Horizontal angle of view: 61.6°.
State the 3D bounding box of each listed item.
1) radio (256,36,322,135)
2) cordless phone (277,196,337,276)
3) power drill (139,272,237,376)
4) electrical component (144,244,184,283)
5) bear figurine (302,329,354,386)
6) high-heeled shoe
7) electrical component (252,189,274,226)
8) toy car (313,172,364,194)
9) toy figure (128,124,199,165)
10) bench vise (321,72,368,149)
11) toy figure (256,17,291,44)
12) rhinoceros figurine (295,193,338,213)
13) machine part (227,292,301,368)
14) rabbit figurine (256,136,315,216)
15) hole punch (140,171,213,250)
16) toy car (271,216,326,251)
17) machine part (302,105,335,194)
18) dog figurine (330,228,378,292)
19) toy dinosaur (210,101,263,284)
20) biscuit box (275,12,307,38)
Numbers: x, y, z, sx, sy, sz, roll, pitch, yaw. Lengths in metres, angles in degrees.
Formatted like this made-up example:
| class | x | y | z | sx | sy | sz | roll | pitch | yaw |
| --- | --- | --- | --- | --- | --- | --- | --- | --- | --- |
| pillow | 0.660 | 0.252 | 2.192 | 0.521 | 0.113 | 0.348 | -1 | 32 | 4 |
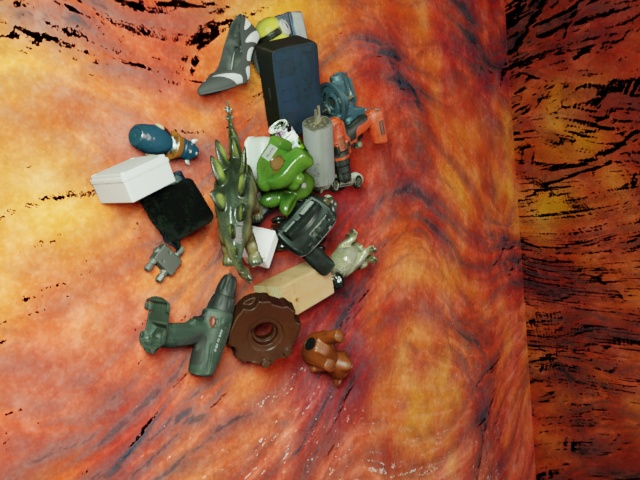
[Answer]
| class | x | y | z | sx | sy | sz | roll | pitch | yaw |
| --- | --- | --- | --- | --- | --- | --- | --- | --- | --- |
| radio | -0.069 | -0.373 | 1.315 | 0.131 | 0.073 | 0.229 | -27 | 135 | -25 |
| cordless phone | -0.003 | -0.005 | 1.343 | 0.146 | 0.089 | 0.184 | -49 | 118 | -8 |
| power drill | -0.271 | 0.167 | 1.133 | 0.207 | 0.086 | 0.232 | 24 | 73 | -57 |
| electrical component | -0.320 | 0.039 | 1.108 | 0.063 | 0.021 | 0.094 | 57 | 48 | -34 |
| bear figurine | 0.041 | 0.331 | 1.484 | 0.195 | 0.132 | 0.120 | 43 | 59 | -35 |
| high-heeled shoe | -0.213 | -0.421 | 1.216 | 0.249 | 0.086 | 0.145 | -45 | 120 | -48 |
| electrical component | -0.168 | -0.099 | 1.288 | 0.075 | 0.048 | 0.119 | -50 | 128 | -41 |
| toy car | 0.050 | -0.168 | 1.547 | 0.201 | 0.074 | 0.056 | -15 | 102 | -51 |
| toy figure | -0.313 | -0.198 | 1.095 | 0.154 | 0.064 | 0.058 | 8 | 46 | -56 |
| bench vise | 0.034 | -0.343 | 1.507 | 0.240 | 0.129 | 0.223 | -27 | 122 | -28 |
| toy figure | -0.104 | -0.466 | 1.352 | 0.089 | 0.082 | 0.179 | -23 | 117 | -23 |
| rhinoceros figurine | -0.028 | -0.091 | 1.426 | 0.190 | 0.112 | 0.073 | 8 | 103 | -39 |
| machine part | -0.131 | 0.208 | 1.244 | 0.179 | 0.056 | 0.179 | -5 | 110 | -15 |
| rabbit figurine | -0.067 | -0.135 | 1.263 | 0.159 | 0.121 | 0.170 | -63 | 149 | -5 |
| hole punch | -0.297 | -0.070 | 1.103 | 0.116 | 0.092 | 0.142 | -31 | 122 | -10 |
| toy car | -0.060 | -0.014 | 1.417 | 0.202 | 0.053 | 0.089 | 1 | 79 | -47 |
| machine part | -0.002 | -0.224 | 1.369 | 0.079 | 0.079 | 0.242 | -47 | 146 | -42 |
| dog figurine | 0.062 | 0.081 | 1.557 | 0.190 | 0.121 | 0.172 | -46 | 158 | -12 |
| toy dinosaur | -0.180 | -0.107 | 1.149 | 0.198 | 0.105 | 0.472 | 91 | -12 | -49 |
| biscuit box | -0.064 | -0.490 | 1.419 | 0.059 | 0.063 | 0.202 | -30 | 113 | -49 |
